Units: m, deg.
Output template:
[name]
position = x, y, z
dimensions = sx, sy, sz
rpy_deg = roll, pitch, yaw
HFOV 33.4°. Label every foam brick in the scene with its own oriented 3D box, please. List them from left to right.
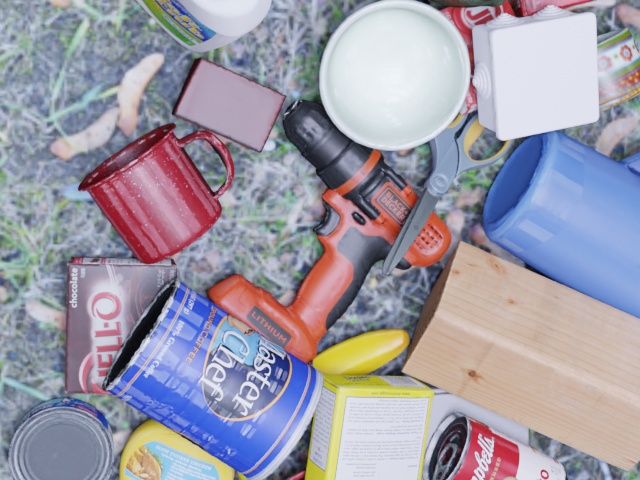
[foam brick]
position = -0.076, -0.110, 0.872
dimensions = 0.078, 0.053, 0.051
rpy_deg = 23, 93, -14

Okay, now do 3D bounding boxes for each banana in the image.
[banana]
position = -0.008, 0.140, 0.913
dimensions = 0.197, 0.070, 0.037
rpy_deg = -47, 139, -7

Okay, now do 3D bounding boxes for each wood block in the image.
[wood block]
position = 0.186, 0.097, 0.888
dimensions = 0.206, 0.090, 0.091
rpy_deg = 24, 137, 2

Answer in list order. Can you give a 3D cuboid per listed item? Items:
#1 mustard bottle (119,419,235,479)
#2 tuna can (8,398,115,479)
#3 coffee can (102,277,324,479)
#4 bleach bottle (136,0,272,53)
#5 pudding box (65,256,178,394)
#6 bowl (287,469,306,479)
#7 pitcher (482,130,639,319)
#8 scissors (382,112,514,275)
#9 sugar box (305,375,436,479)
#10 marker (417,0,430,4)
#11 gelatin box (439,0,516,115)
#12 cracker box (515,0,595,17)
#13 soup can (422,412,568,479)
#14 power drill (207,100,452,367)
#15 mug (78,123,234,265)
[mustard bottle]
position = -0.126, 0.206, 0.902
dimensions = 0.096, 0.058, 0.191
rpy_deg = 24, 93, -4
[tuna can]
position = -0.215, 0.177, 0.894
dimensions = 0.086, 0.034, 0.086
rpy_deg = -1, 98, -10
[coffee can]
position = -0.083, 0.109, 0.832
dimensions = 0.140, 0.103, 0.103
rpy_deg = 34, 90, -12
[bleach bottle]
position = -0.087, -0.186, 0.757
dimensions = 0.068, 0.251, 0.102
rpy_deg = -44, 103, -3
[pudding box]
position = -0.165, 0.071, 0.886
dimensions = 0.090, 0.039, 0.113
rpy_deg = 1, 97, -10
[bowl]
position = -0.004, 0.263, 0.925
dimensions = 0.161, 0.055, 0.162
rpy_deg = -4, 100, -23
[pitcher]
position = 0.272, -0.003, 0.915
dimensions = 0.242, 0.145, 0.149
rpy_deg = 29, 56, -10
[scissors]
position = 0.089, -0.065, 0.890
dimensions = 0.201, 0.016, 0.096
rpy_deg = -40, 90, -28
[sugar box]
position = 0.035, 0.201, 0.876
dimensions = 0.093, 0.048, 0.176
rpy_deg = 6, 99, -26
[marker]
position = 0.056, -0.240, 0.895
dimensions = 0.020, 0.020, 0.121
rpy_deg = -34, 102, -5
[gelatin box]
position = 0.137, -0.161, 0.902
dimensions = 0.073, 0.030, 0.089
rpy_deg = -22, 82, -8
[cracker box]
position = 0.250, -0.284, 0.865
dimensions = 0.214, 0.072, 0.164
rpy_deg = -12, 100, 14
[soup can]
position = 0.145, 0.195, 0.887
dimensions = 0.102, 0.068, 0.068
rpy_deg = 27, 92, -14
[power drill]
position = -0.006, 0.001, 0.897
dimensions = 0.184, 0.057, 0.187
rpy_deg = 43, 89, -13
[mug]
position = -0.122, -0.041, 0.852
dimensions = 0.117, 0.093, 0.081
rpy_deg = -32, 107, 6
